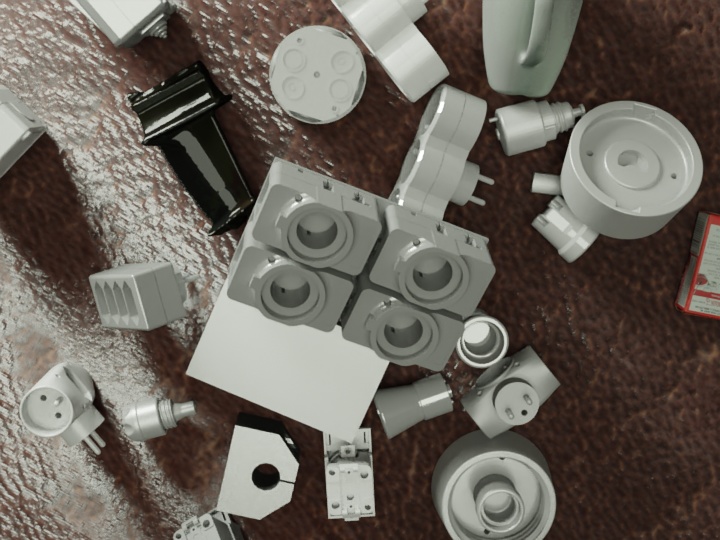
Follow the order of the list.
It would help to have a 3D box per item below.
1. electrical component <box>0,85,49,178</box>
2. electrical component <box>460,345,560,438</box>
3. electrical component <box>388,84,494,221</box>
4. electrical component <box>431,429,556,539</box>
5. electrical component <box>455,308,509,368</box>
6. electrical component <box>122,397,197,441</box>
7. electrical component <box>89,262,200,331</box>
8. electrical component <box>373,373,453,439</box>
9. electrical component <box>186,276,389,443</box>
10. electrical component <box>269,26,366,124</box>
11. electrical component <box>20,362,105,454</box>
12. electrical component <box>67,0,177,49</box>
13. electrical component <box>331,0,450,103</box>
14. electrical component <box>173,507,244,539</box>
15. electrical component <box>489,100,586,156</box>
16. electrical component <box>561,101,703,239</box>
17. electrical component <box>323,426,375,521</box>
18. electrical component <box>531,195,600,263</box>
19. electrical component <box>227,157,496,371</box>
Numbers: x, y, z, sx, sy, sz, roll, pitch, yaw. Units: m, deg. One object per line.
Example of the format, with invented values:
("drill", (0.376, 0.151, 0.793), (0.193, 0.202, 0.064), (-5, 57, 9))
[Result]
("electrical component", (-0.314, -0.102, 0.875), (0.096, 0.061, 0.061), (-45, 98, 6))
("electrical component", (0.130, 0.107, 0.911), (0.077, 0.079, 0.044), (-39, 97, 4))
("electrical component", (0.075, -0.077, 0.892), (0.074, 0.052, 0.138), (20, 99, -12))
("electrical component", (0.118, 0.199, 0.936), (0.108, 0.060, 0.108), (0, 99, -1))
("electrical component", (0.099, 0.054, 0.908), (0.044, 0.065, 0.044), (0, 99, -1))
("electrical component", (-0.173, 0.126, 0.931), (0.061, 0.035, 0.035), (-14, 100, -2))
("electrical component", (-0.170, 0.016, 0.897), (0.076, 0.083, 0.047), (-21, 102, -36))
("electrical component", (0.048, 0.115, 0.931), (0.065, 0.044, 0.044), (-19, 100, -3))
("electrical component", (-0.058, 0.070, 0.910), (0.150, 0.061, 0.089), (23, 99, -5))
("electrical component", (-0.035, -0.159, 0.877), (0.080, 0.051, 0.080), (0, 100, -1))
("electrical component", (-0.243, 0.122, 0.907), (0.043, 0.077, 0.079), (-37, 99, 5))
("electrical component", (-0.194, -0.217, 0.858), (0.061, 0.061, 0.096), (-39, 99, 5))
("electrical component", (0.029, -0.212, 0.868), (0.074, 0.052, 0.138), (-38, 98, 5))
("electrical component", (-0.126, 0.243, 0.930), (0.042, 0.063, 0.081), (-31, 57, 3))
("electrical component", (0.148, -0.122, 0.892), (0.078, 0.040, 0.040), (-15, 100, 1))
("electrical component", (0.217, -0.076, 0.878), (0.108, 0.060, 0.108), (2, 64, -4))
("electrical component", (-0.009, 0.179, 0.929), (0.042, 0.064, 0.081), (-4, 99, -2))
("electrical component", (0.173, -0.036, 0.909), (0.046, 0.040, 0.040), (41, 96, -1))
("electrical component", (0.000, 0.000, 0.850), (0.186, 0.060, 0.105), (20, 114, -13))
